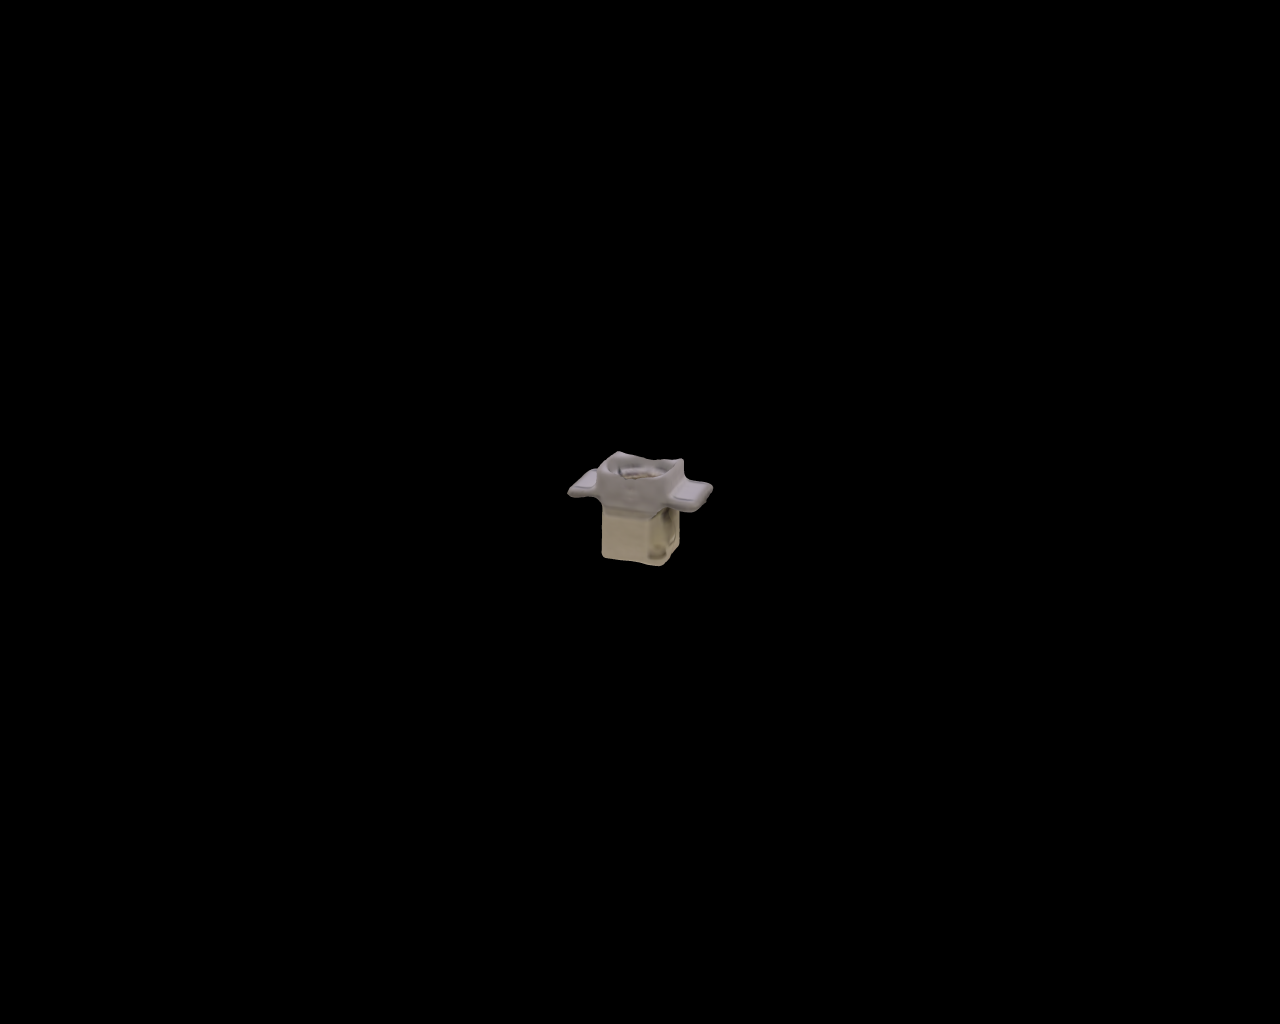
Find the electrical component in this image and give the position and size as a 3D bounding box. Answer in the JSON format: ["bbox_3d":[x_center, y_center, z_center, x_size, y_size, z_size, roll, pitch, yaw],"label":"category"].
[{"bbox_3d":[0.001,-0.003,0.650,0.081,0.063,0.042,8,24,18],"label":"electrical component"}]
